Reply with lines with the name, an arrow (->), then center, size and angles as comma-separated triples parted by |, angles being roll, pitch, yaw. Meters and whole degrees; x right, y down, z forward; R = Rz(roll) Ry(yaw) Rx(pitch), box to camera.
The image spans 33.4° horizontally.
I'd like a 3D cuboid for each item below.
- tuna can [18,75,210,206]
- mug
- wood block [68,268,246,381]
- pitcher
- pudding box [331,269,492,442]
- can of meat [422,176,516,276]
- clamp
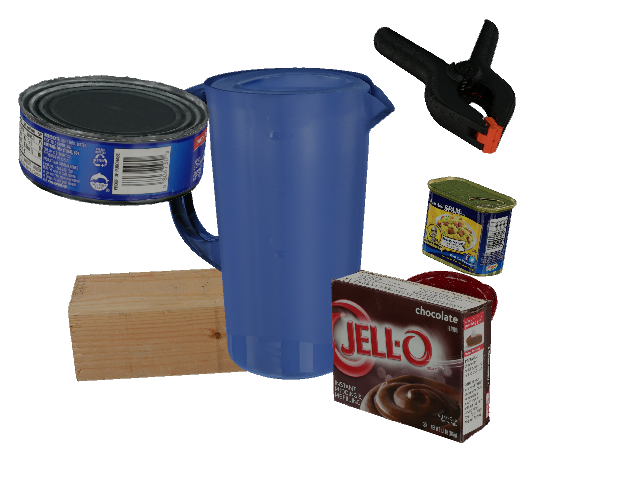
tuna can -> -0.095, -0.047, 0.491 | 0.086, 0.034, 0.086 | 7, 25, -3
mug -> 0.122, 0.083, 1.000 | 0.117, 0.081, 0.093 | -30, 44, -32
wood block -> -0.166, 0.091, 1.179 | 0.206, 0.091, 0.090 | -2, 25, -4
pitcher -> -0.035, -0.017, 0.867 | 0.144, 0.243, 0.149 | -10, 20, -31
pudding box -> 0.059, 0.074, 0.713 | 0.114, 0.090, 0.039 | 11, 20, 39
can of meat -> 0.163, -0.015, 1.187 | 0.057, 0.084, 0.102 | -13, 28, -39
clamp -> 0.114, -0.143, 0.951 | 0.120, 0.039, 0.171 | -5, 44, -3
